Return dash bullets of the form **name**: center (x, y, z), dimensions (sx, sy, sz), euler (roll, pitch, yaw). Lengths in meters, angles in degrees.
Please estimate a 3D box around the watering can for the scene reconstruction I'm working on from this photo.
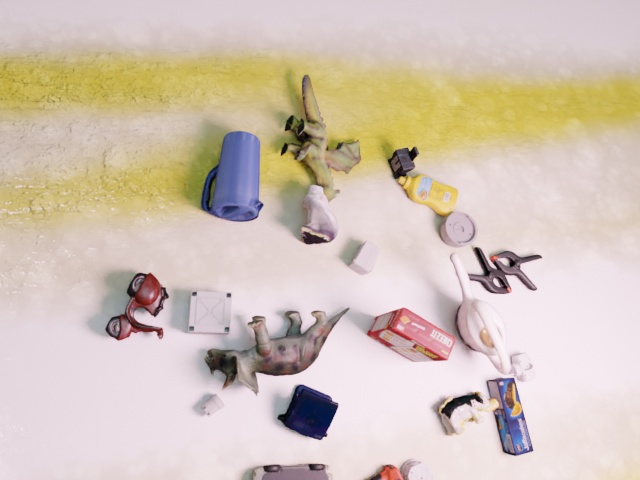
- **watering can**: center (0.436, 0.204, 1.444), dimensions (0.104, 0.222, 0.351), euler (-22, 78, 0)

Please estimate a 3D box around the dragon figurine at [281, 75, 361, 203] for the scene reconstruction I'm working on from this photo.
- **dragon figurine**: center (0.019, -0.301, 1.589), dimensions (0.241, 0.121, 0.417), euler (20, 69, -26)

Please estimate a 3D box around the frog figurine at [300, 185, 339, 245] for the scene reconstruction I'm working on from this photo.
- **frog figurine**: center (0.004, -0.074, 1.476), dimensions (0.123, 0.135, 0.162), euler (3, 65, 26)
